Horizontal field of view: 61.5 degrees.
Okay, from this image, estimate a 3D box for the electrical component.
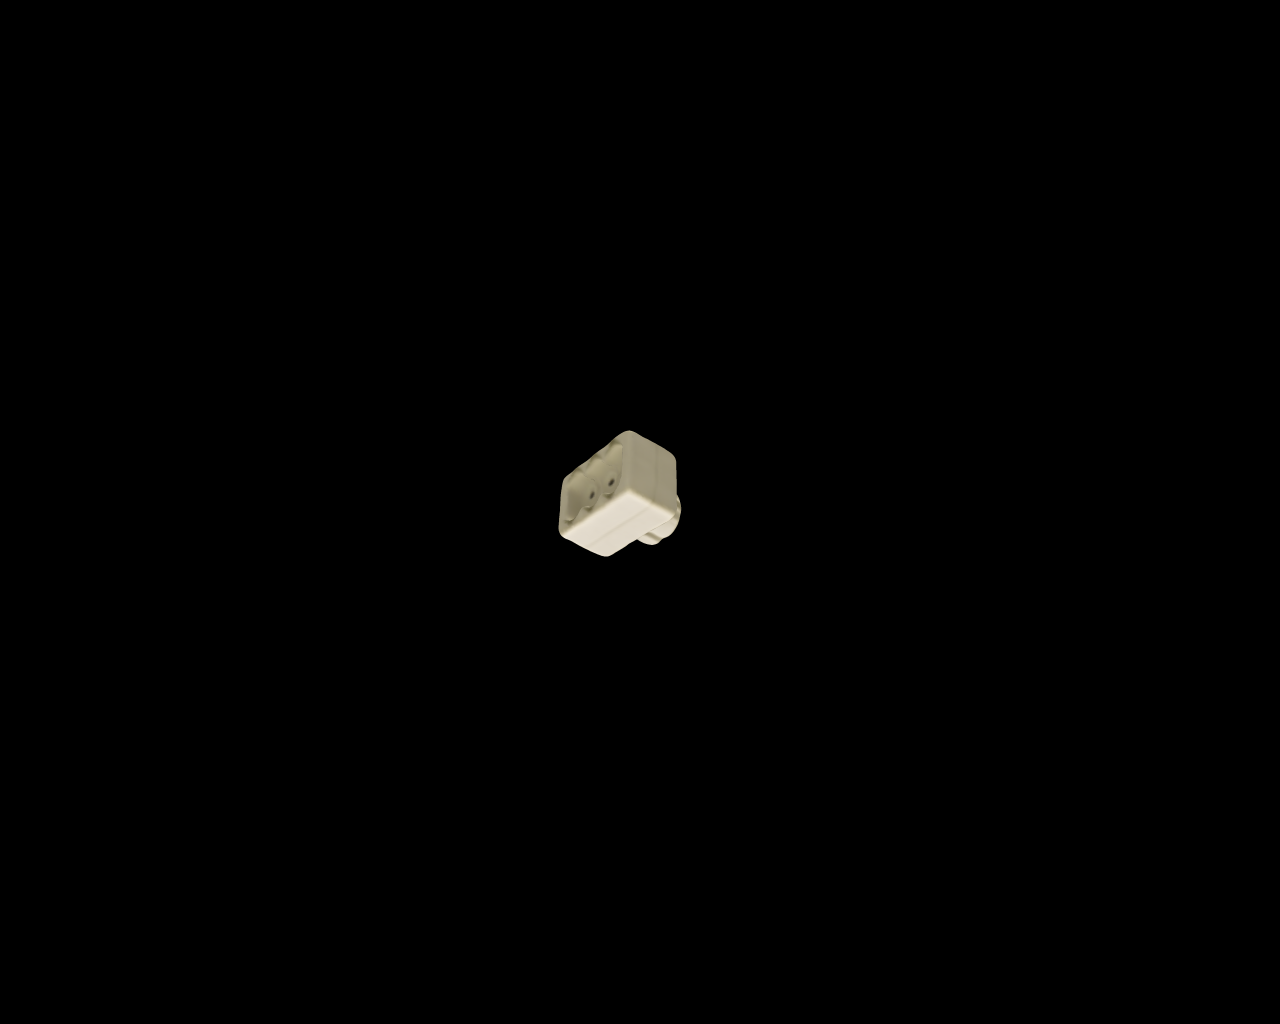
[{"bbox_3d":[0.001,-0.003,0.650,0.076,0.047,0.065,27,-44,-33],"label":"electrical component"}]
